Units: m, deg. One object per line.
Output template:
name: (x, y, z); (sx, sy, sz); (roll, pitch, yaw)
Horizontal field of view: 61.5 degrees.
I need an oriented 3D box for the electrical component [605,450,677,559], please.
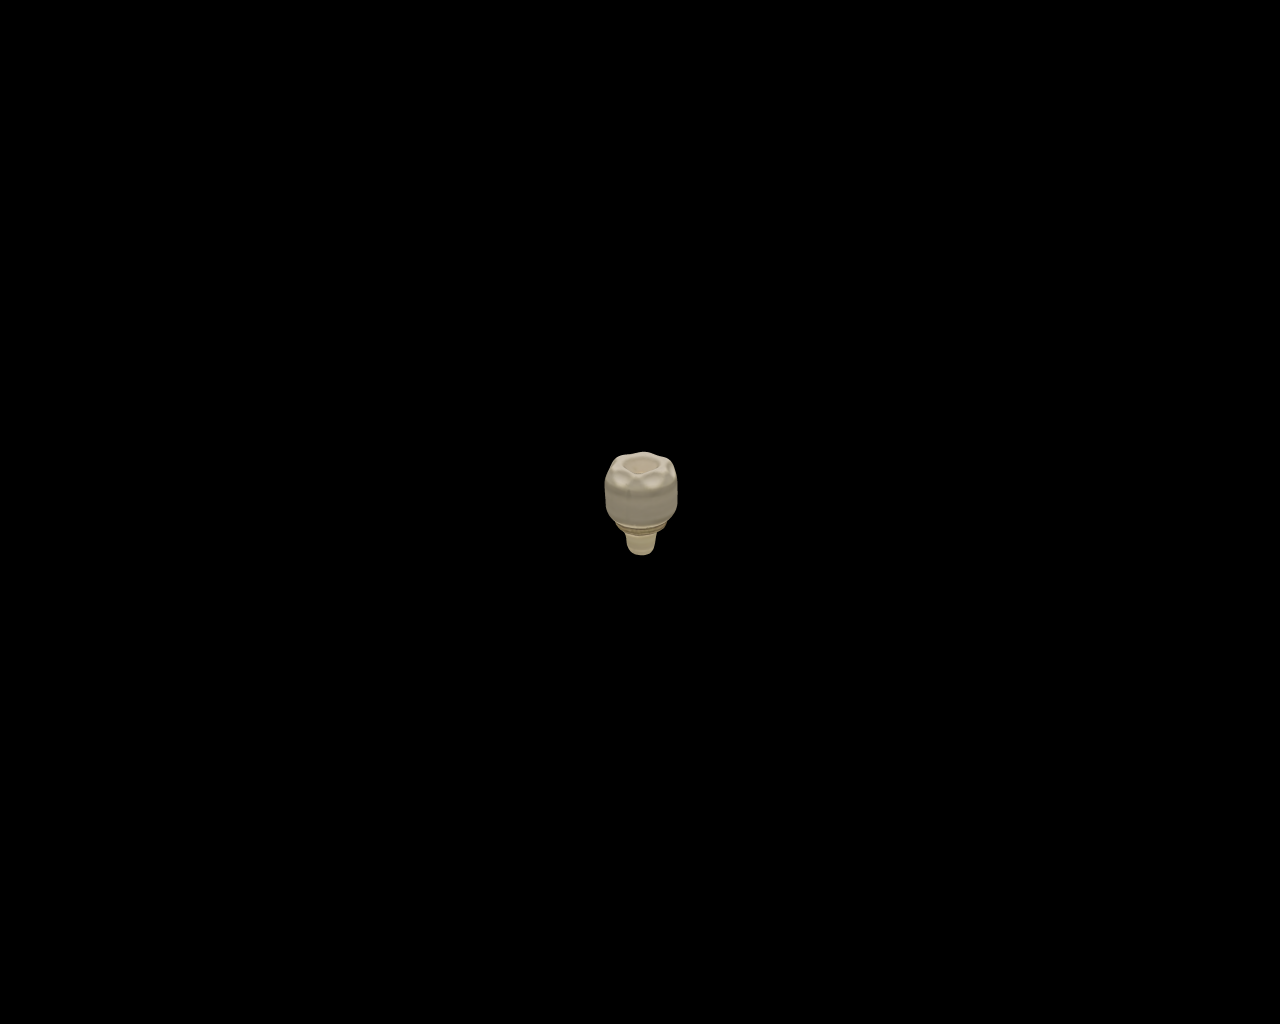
electrical component: (0.001, -0.003, 0.650); (0.043, 0.062, 0.043); (0, 27, 0)
